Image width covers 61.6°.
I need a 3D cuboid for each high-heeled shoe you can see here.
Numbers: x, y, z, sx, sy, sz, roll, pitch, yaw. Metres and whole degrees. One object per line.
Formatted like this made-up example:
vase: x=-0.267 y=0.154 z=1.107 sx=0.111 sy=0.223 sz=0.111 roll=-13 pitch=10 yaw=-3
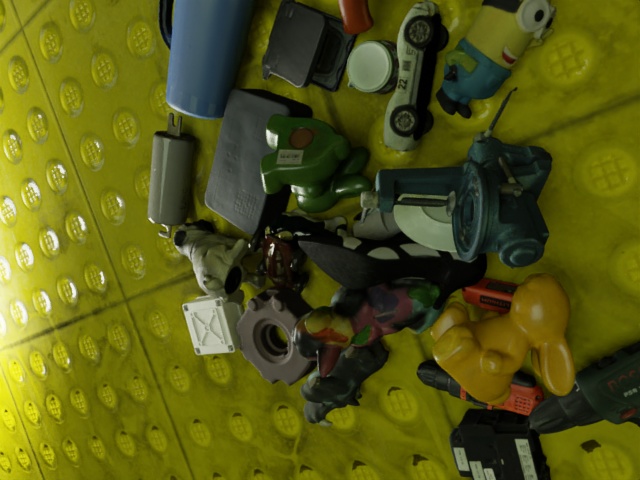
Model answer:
high-heeled shoe: x=0.105 y=0.010 z=0.753 sx=0.249 sy=0.145 sz=0.086 roll=25 pitch=141 yaw=18

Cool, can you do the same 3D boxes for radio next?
radio: x=-0.110 y=-0.136 z=0.917 sx=0.131 sy=0.073 sz=0.229 roll=28 pitch=113 yaw=24

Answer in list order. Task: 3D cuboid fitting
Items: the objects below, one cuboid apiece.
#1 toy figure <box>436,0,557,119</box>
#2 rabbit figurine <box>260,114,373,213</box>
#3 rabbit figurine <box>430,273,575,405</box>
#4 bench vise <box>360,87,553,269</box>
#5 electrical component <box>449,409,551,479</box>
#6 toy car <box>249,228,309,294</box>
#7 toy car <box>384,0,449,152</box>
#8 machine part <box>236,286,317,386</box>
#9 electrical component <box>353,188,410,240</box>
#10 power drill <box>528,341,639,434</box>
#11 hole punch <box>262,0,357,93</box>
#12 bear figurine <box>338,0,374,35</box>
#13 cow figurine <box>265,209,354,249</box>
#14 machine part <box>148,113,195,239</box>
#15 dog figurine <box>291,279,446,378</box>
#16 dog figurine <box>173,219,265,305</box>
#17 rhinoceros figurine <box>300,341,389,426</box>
toy figure: x=0.216 y=-0.246 z=0.684 sx=0.089 sy=0.082 sz=0.180 roll=46 pitch=123 yaw=12
rabbit figurine: x=-0.002 y=-0.107 z=0.829 sx=0.159 sy=0.170 sz=0.121 roll=-7 pitch=62 yaw=6
rabbit figurine: x=0.244 y=0.123 z=0.670 sx=0.162 sy=0.122 sz=0.173 roll=44 pitch=101 yaw=6
bench vise: x=0.170 y=-0.065 z=0.664 sx=0.241 sy=0.224 sz=0.128 roll=1 pitch=149 yaw=-2
electrical component: x=0.263 y=0.314 z=0.800 sx=0.134 sy=0.058 sz=0.114 roll=-11 pitch=94 yaw=33
toy car: x=-0.066 y=0.041 z=0.875 sx=0.089 sy=0.202 sz=0.053 roll=28 pitch=73 yaw=8
toy car: x=0.131 y=-0.223 z=0.744 sx=0.056 sy=0.073 sz=0.201 roll=16 pitch=109 yaw=27
machine part: x=-0.072 y=0.176 z=0.976 sx=0.180 sy=0.056 sz=0.179 roll=9 pitch=107 yaw=30
electrical component: x=0.117 y=-0.024 z=0.816 sx=0.119 sy=0.048 sz=0.074 roll=41 pitch=120 yaw=17
power drill: x=0.416 y=0.236 z=0.672 sx=0.207 sy=0.086 sz=0.232 roll=49 pitch=112 yaw=19
hole punch: x=-0.015 y=-0.294 z=0.818 sx=0.116 sy=0.092 sz=0.142 roll=39 pitch=122 yaw=33
bear figurine: x=0.109 y=-0.378 z=0.714 sx=0.196 sy=0.131 sz=0.120 roll=-14 pitch=56 yaw=5
cow figurine: x=-0.001 y=-0.004 z=0.864 sx=0.168 sy=0.098 sz=0.068 roll=14 pitch=102 yaw=29
machine part: x=-0.284 y=-0.117 z=1.024 sx=0.079 sy=0.079 sz=0.243 roll=20 pitch=111 yaw=26
dog figurine: x=0.065 y=0.114 z=0.780 sx=0.192 sy=0.219 sz=0.108 roll=-10 pitch=100 yaw=34
dog figurine: x=-0.210 y=0.032 z=0.964 sx=0.191 sy=0.172 sz=0.121 roll=16 pitch=98 yaw=20
rhinoceros figurine: x=0.033 y=0.231 z=0.903 sx=0.112 sy=0.073 sz=0.190 roll=32 pitch=109 yaw=-26
